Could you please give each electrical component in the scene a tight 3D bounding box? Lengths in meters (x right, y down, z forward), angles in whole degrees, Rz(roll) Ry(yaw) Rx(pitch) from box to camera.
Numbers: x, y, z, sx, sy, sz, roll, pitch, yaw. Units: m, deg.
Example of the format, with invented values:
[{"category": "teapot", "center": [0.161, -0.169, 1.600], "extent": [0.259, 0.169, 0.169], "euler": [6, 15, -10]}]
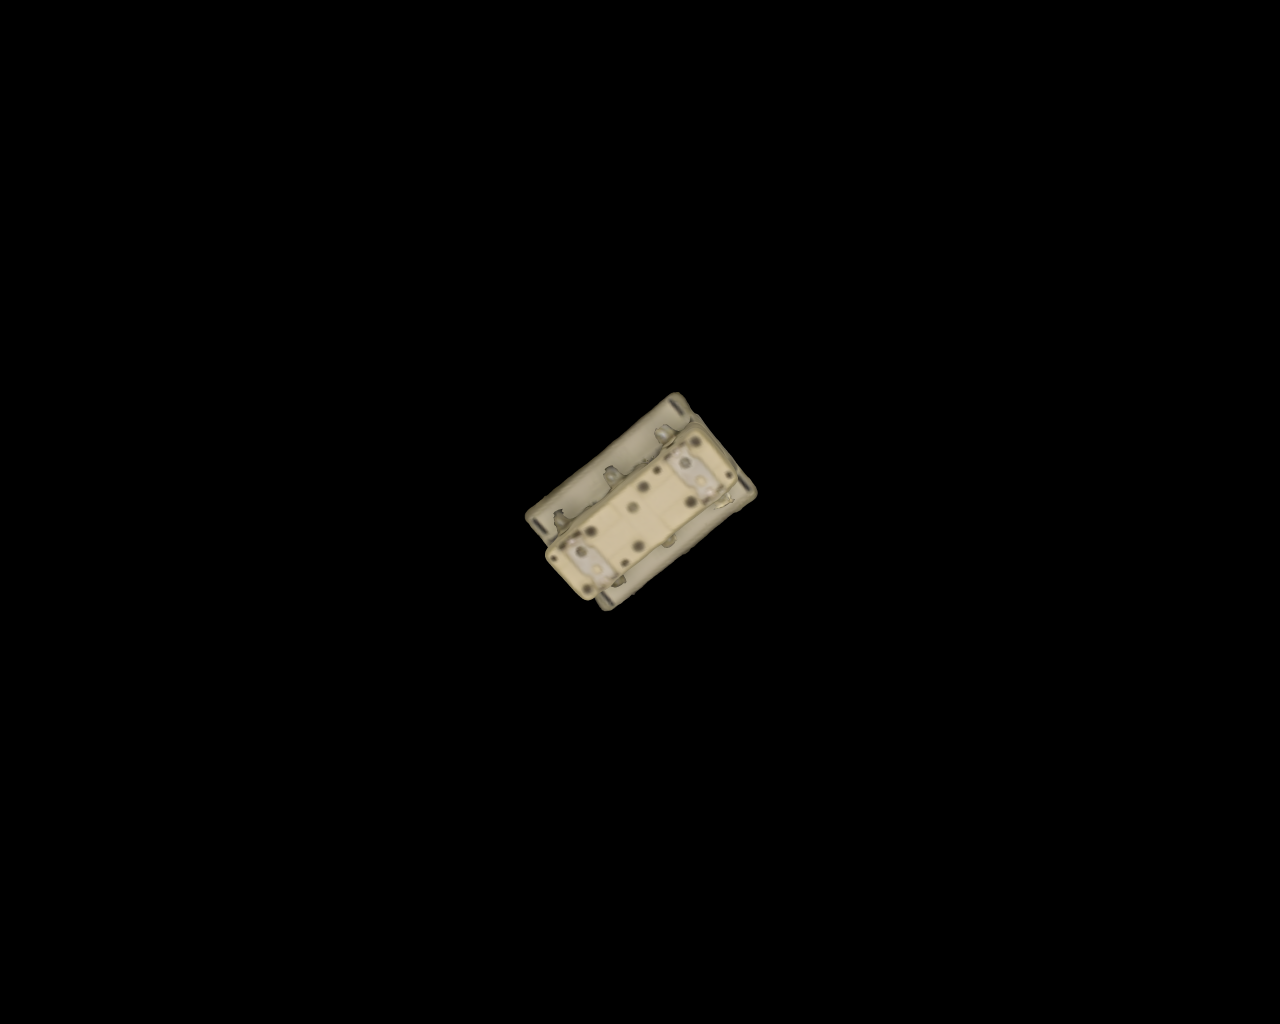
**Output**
[{"category": "electrical component", "center": [0.001, -0.003, 0.650], "extent": [0.121, 0.078, 0.063], "euler": [-38, 9, 7]}]
